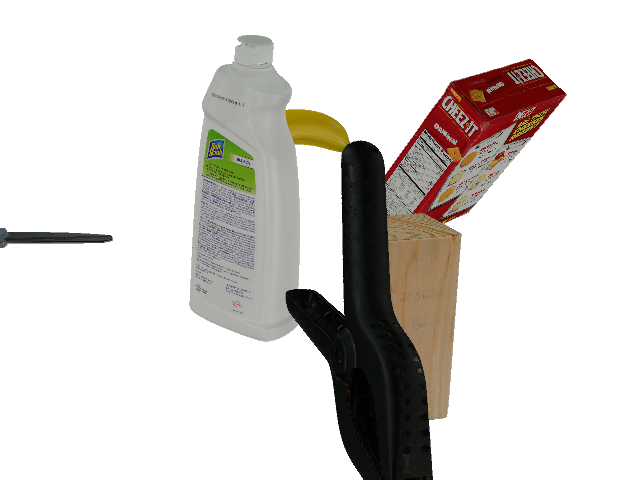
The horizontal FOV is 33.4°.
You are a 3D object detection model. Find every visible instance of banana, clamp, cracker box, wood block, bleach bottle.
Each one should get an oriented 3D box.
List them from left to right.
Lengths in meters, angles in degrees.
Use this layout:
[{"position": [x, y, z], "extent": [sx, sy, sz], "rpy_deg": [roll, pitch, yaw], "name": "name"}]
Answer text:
[{"position": [-0.057, -0.045, 0.902], "extent": [0.103, 0.251, 0.068], "rpy_deg": [19, 28, 25], "name": "bleach bottle"}, {"position": [-0.038, -0.107, 1.116], "extent": [0.197, 0.037, 0.070], "rpy_deg": [-10, 50, -39], "name": "banana"}, {"position": [0.028, 0.057, 0.628], "extent": [0.036, 0.210, 0.165], "rpy_deg": [-2, -44, -19], "name": "clamp"}, {"position": [0.085, 0.083, 1.142], "extent": [0.090, 0.206, 0.091], "rpy_deg": [-5, 18, -22], "name": "wood block"}, {"position": [0.159, -0.101, 1.224], "extent": [0.163, 0.072, 0.214], "rpy_deg": [-23, -24, -44], "name": "cracker box"}]

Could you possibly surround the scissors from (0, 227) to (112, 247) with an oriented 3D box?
[{"position": [-0.283, 0.004, 0.878], "extent": [0.202, 0.016, 0.096], "rpy_deg": [6, 24, 6], "name": "scissors"}]
